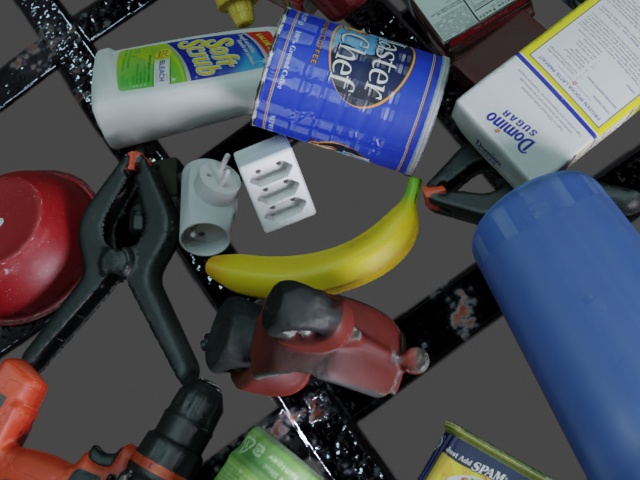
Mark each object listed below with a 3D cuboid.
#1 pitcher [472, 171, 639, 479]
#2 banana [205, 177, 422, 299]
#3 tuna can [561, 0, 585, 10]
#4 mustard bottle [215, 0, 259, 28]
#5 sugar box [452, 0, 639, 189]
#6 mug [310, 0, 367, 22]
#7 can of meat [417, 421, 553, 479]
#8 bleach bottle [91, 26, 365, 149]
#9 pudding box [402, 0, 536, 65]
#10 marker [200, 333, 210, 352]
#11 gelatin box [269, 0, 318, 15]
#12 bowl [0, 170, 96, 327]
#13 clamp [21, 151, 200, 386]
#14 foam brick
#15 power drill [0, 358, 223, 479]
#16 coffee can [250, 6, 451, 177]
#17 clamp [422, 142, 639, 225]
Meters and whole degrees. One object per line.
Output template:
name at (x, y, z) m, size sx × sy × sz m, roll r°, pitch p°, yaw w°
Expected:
pitcher at (0.213, 0.065, 0.736) m, size 0.149 × 0.145 × 0.243 m, roll -2°, pitch 49°, yaw -31°
banana at (0.002, 0.015, 0.880) m, size 0.198 × 0.037 × 0.069 m, roll -21°, pitch 57°, yaw 9°
tuna can at (0.232, -0.237, 0.904) m, size 0.086 × 0.086 × 0.034 m, roll -38°, pitch 61°, yaw -4°
mustard bottle at (-0.097, -0.288, 0.991) m, size 0.096 × 0.058 × 0.191 m, roll -17°, pitch 83°, yaw -4°
sugar box at (0.198, -0.119, 0.834) m, size 0.176 × 0.048 × 0.093 m, roll -37°, pitch 78°, yaw -9°
mug at (0.015, -0.249, 0.946) m, size 0.093 × 0.081 × 0.117 m, roll -47°, pitch 19°, yaw 1°
can of meat at (0.112, 0.189, 0.744) m, size 0.102 × 0.057 × 0.084 m, roll 27°, pitch 77°, yaw 28°
bleach bottle at (-0.079, -0.155, 0.978) m, size 0.251 × 0.068 × 0.102 m, roll -13°, pitch 45°, yaw 6°
pudding box at (0.126, -0.224, 0.960) m, size 0.090 × 0.039 × 0.113 m, roll -30°, pitch 61°, yaw 1°
marker at (-0.041, 0.072, 0.875) m, size 0.121 × 0.020 × 0.020 m, roll -17°, pitch 60°, yaw 9°
gelatin box at (-0.015, -0.264, 1.031) m, size 0.073 × 0.030 × 0.089 m, roll 34°, pitch 78°, yaw 29°
bowl at (-0.280, -0.005, 0.972) m, size 0.162 × 0.055 × 0.162 m, roll -8°, pitch 62°, yaw 15°
clamp at (-0.160, 0.028, 0.915) m, size 0.165 × 0.036 × 0.210 m, roll 9°, pitch 77°, yaw 19°
foam brick at (0.161, -0.143, 0.900) m, size 0.078 × 0.051 × 0.053 m, roll -37°, pitch 60°, yaw -3°
power drill at (-0.186, 0.165, 0.845) m, size 0.188 × 0.057 × 0.184 m, roll 23°, pitch 75°, yaw 22°
coffee can at (0.025, -0.121, 0.876) m, size 0.140 × 0.103 × 0.102 m, roll 18°, pitch 69°, yaw -1°
clamp at (0.171, -0.048, 0.856) m, size 0.171 × 0.039 × 0.120 m, roll -25°, pitch 55°, yaw 3°
